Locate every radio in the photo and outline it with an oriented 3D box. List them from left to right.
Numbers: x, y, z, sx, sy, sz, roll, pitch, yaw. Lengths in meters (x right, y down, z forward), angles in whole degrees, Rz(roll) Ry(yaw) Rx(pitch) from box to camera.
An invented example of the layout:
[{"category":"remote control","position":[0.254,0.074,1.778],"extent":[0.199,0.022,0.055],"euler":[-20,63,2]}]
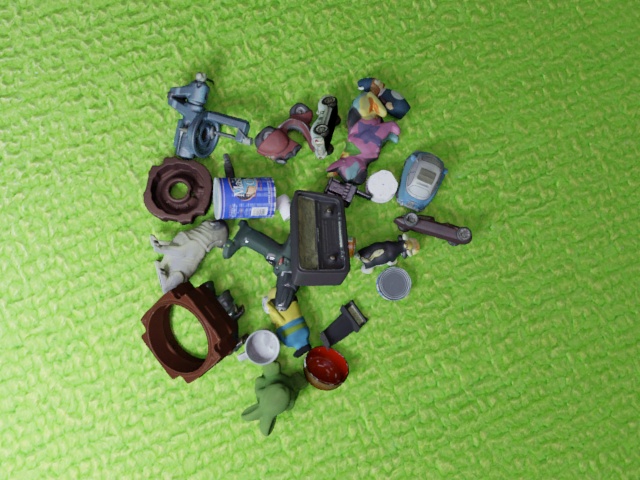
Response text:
[{"category":"radio","position":[-0.003,-0.004,1.288],"extent":[0.131,0.073,0.229],"euler":[5,60,-14]}]

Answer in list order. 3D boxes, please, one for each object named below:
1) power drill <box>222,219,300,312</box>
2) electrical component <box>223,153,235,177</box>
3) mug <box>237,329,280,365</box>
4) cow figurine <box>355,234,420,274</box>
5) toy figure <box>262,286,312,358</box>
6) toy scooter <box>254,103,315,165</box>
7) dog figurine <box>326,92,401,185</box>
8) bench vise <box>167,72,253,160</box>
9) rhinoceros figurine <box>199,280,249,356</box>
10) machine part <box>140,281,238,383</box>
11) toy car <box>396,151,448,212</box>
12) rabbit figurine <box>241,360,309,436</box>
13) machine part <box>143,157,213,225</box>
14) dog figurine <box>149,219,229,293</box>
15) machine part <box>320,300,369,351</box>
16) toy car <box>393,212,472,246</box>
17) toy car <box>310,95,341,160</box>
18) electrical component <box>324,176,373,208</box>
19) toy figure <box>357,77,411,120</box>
[{"category":"power drill","position":[-0.130,0.044,1.311],"extent":[0.207,0.085,0.232],"euler":[19,58,11]},{"category":"electrical component","position":[-0.230,-0.170,1.369],"extent":[0.021,0.063,0.094],"euler":[-10,85,-5]},{"category":"mug","position":[-0.144,0.261,1.299],"extent":[0.109,0.107,0.081],"euler":[-33,85,-2]},{"category":"cow figurine","position":[0.176,0.026,1.350],"extent":[0.167,0.098,0.068],"euler":[-19,78,-5]},{"category":"toy figure","position":[-0.076,0.197,1.325],"extent":[0.089,0.082,0.180],"euler":[-26,77,-25]},{"category":"toy scooter","position":[-0.070,-0.257,1.386],"extent":[0.184,0.075,0.135],"euler":[-41,88,-12]},{"category":"dog figurine","position":[0.090,-0.249,1.377],"extent":[0.219,0.108,0.191],"euler":[-37,87,-4]},{"category":"bench vise","position":[-0.269,-0.298,1.346],"extent":[0.241,0.129,0.223],"euler":[18,90,17]},{"category":"rhinoceros figurine","position":[-0.243,0.190,1.324],"extent":[0.112,0.073,0.190],"euler":[-18,88,8]},{"category":"machine part","position":[-0.310,0.217,1.260],"extent":[0.201,0.087,0.201],"euler":[-41,85,28]},{"category":"toy car","position":[0.261,-0.158,1.376],"extent":[0.109,0.103,0.161],"euler":[25,81,1]},{"category":"rabbit figurine","position":[-0.115,0.364,1.255],"extent":[0.121,0.170,0.159],"euler":[37,82,2]},{"category":"machine part","position":[-0.356,-0.123,1.361],"extent":[0.179,0.056,0.179],"euler":[0,81,-3]},{"category":"dog figurine","position":[-0.309,0.042,1.330],"extent":[0.190,0.121,0.172],"euler":[-11,116,-21]},{"category":"machine part","position":[0.055,0.214,1.338],"extent":[0.139,0.039,0.084],"euler":[-39,94,-29]},{"category":"toy car","position":[0.289,-0.032,1.368],"extent":[0.202,0.089,0.053],"euler":[17,83,1]},{"category":"toy car","position":[0.013,-0.287,1.354],"extent":[0.056,0.073,0.202],"euler":[1,50,15]},{"category":"electrical component","position":[0.070,-0.114,1.375],"extent":[0.119,0.075,0.047],"euler":[25,81,-3]},{"category":"toy figure","position":[0.168,-0.381,1.420],"extent":[0.154,0.064,0.058],"euler":[38,99,-2]}]
